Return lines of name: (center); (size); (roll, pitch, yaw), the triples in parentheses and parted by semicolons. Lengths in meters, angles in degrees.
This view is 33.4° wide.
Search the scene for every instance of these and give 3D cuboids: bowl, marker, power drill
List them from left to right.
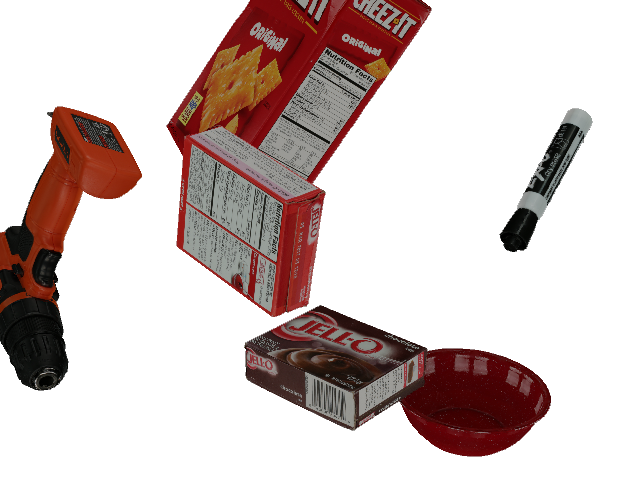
power drill: (-0.212, 0.002, 0.852); (0.057, 0.188, 0.185); (16, 25, -38)
bowl: (0.151, 0.172, 1.091); (0.162, 0.055, 0.162); (2, 24, -1)
marker: (0.150, -0.040, 0.710); (0.020, 0.121, 0.020); (25, -28, 14)

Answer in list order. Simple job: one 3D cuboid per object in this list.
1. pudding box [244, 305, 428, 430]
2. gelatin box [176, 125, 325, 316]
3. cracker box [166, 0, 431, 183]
pudding box: (0.011, 0.095, 0.821); (0.114, 0.039, 0.089); (22, 32, 36)
gelatin box: (-0.040, -0.011, 0.584); (0.030, 0.073, 0.089); (-23, 43, -40)
cracker box: (-0.028, -0.133, 0.844); (0.072, 0.214, 0.164); (26, 17, -30)
